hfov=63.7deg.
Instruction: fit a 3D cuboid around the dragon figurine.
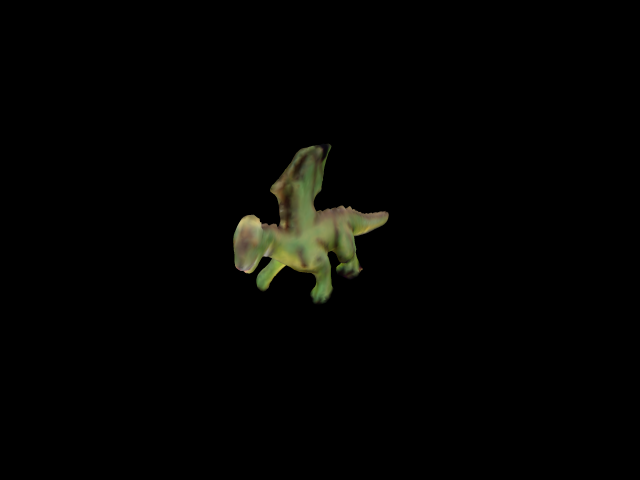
[{"bbox_3d":[0.003,-0.043,0.850,0.123,0.237,0.417,22,41,29],"label":"dragon figurine"}]
